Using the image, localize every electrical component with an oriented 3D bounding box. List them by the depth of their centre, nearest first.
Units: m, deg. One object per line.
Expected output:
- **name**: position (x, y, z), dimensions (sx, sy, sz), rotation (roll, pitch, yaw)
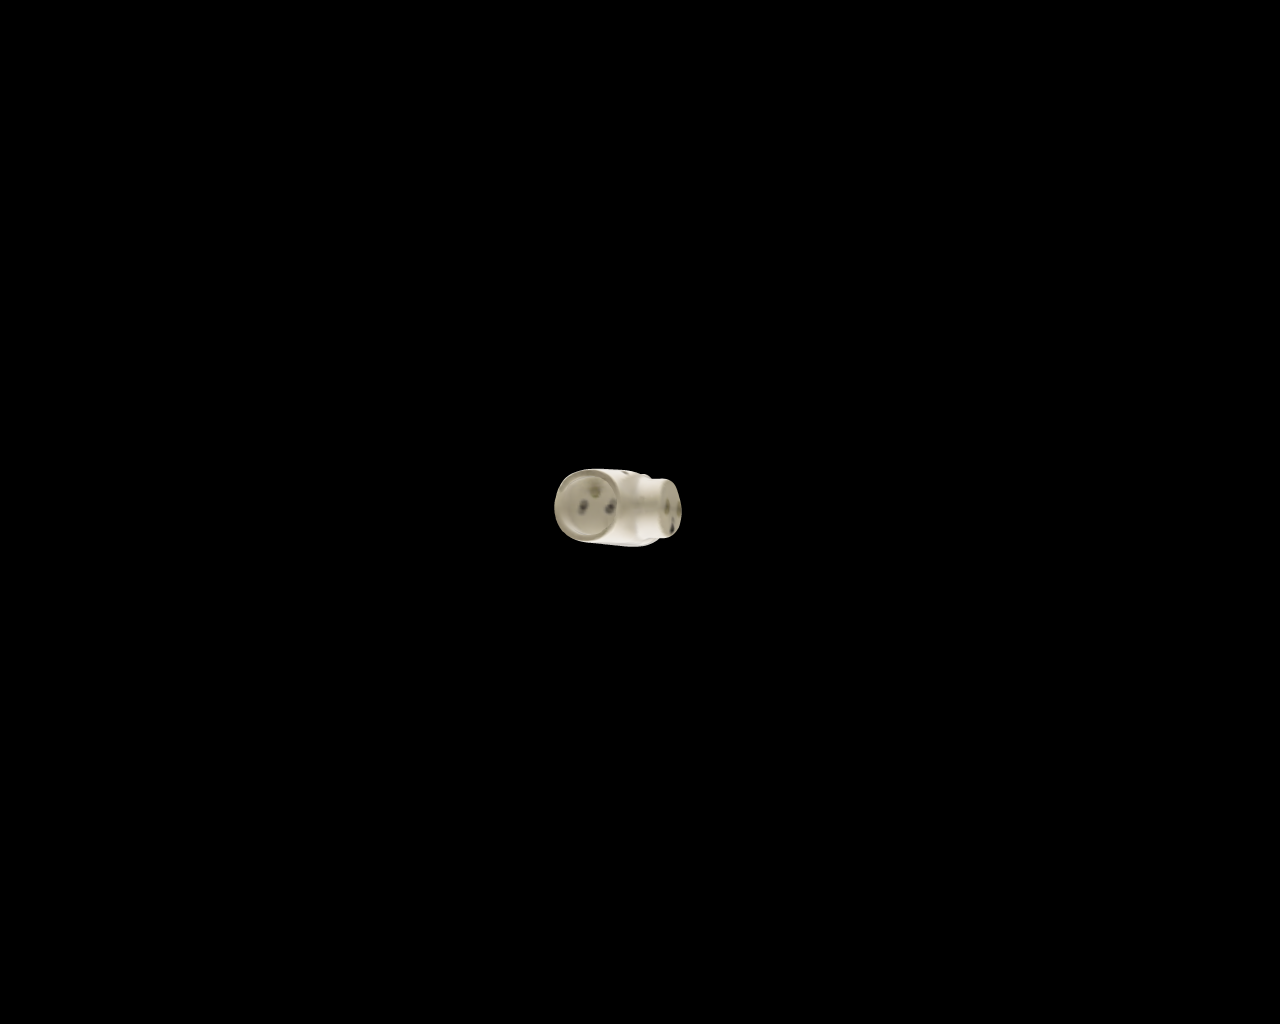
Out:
- **electrical component**: position (0.001, -0.003, 0.650), dimensions (0.079, 0.043, 0.077), rotation (-2, -5, 24)
